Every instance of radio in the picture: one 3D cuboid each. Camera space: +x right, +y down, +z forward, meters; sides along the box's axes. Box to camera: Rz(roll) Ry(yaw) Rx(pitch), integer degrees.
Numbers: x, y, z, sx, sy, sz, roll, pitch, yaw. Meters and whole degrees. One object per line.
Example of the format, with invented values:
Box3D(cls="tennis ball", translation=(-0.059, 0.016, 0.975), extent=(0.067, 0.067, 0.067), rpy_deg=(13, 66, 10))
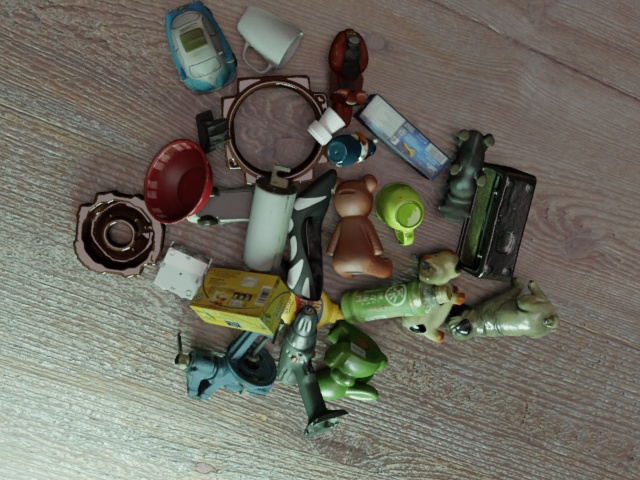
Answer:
Box3D(cls="radio", translation=(0.352, -0.035, 1.086), extent=(0.073, 0.131, 0.229), rpy_deg=(7, 103, -10))

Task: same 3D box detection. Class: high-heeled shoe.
Box3D(cls="high-heeled shoe", translation=(-0.002, -0.003, 1.044), extent=(0.145, 0.086, 0.248), rpy_deg=(41, 112, 19))

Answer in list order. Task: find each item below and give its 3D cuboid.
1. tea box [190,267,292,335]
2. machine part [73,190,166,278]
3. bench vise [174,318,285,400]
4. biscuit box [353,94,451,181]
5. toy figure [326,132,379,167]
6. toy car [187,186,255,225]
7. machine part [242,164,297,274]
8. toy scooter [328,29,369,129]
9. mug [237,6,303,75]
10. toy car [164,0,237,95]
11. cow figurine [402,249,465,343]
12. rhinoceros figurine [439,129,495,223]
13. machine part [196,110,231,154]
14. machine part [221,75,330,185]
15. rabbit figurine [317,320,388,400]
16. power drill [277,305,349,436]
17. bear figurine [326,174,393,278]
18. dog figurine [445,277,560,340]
Box3D(cls="tea box", translation=(-0.153, 0.116, 1.038), extent=(0.098, 0.170, 0.068), rpy_deg=(-64, 144, -29))
Box3D(cls="machine part", translation=(-0.388, -0.013, 1.049), extent=(0.179, 0.056, 0.179), rpy_deg=(-1, 101, -6))
Box3D(cls="bench vise", translation=(-0.165, 0.231, 1.089), extent=(0.223, 0.129, 0.240), rpy_deg=(31, 116, -20))
Box3D(cls="biscuit box", translation=(0.162, -0.201, 1.062), extent=(0.202, 0.063, 0.059), rpy_deg=(38, 96, -14))
Box3D(cls="toy figure", translation=(0.064, -0.175, 1.025), extent=(0.064, 0.154, 0.057), rpy_deg=(-27, 90, 30))
Box3D(cls="toy car", translation=(-0.164, -0.069, 1.062), extent=(0.202, 0.056, 0.073), rpy_deg=(-3, 97, -7))
Box3D(cls="machine part", translation=(-0.097, -0.029, 1.006), extent=(0.079, 0.079, 0.243), rpy_deg=(9, 121, -8))
Box3D(cls="toy scooter", translation=(0.052, -0.298, 0.990), extent=(0.075, 0.135, 0.183), rpy_deg=(3, 102, -6))
Box3D(cls="mug", translation=(-0.103, -0.367, 0.990), extent=(0.107, 0.081, 0.109), rpy_deg=(38, 102, -1))
Box3D(cls="toy car", translation=(-0.217, -0.348, 0.965), extent=(0.109, 0.103, 0.161), rpy_deg=(-21, 107, -2))
Box3D(cls="cow figurine", translation=(0.235, 0.108, 1.136), extent=(0.127, 0.085, 0.194), rpy_deg=(21, 103, -14))
Box3D(cls="rhinoceros figurine", translation=(0.287, -0.129, 1.072), extent=(0.073, 0.112, 0.190), rpy_deg=(14, 89, 2))
Box3D(cls="machine part", translation=(-0.202, -0.196, 0.986), extent=(0.039, 0.139, 0.084), rpy_deg=(-3, 103, -26))
Box3D(cls="machine part", translation=(-0.083, -0.208, 1.021), extent=(0.201, 0.087, 0.201), rpy_deg=(-4, 105, -6))
Box3D(cls="rabbit figurine", translation=(0.054, 0.278, 1.156), extent=(0.159, 0.121, 0.170), rpy_deg=(28, 117, -19))
Box3D(cls="power drill", translation=(-0.021, 0.265, 1.056), extent=(0.086, 0.207, 0.232), rpy_deg=(-14, 149, -29))
Box3D(cls="bear figurine", translation=(0.075, -0.026, 1.081), extent=(0.120, 0.131, 0.196), rpy_deg=(-6, 75, 23))
Box3D(cls="dog figurine", translation=(0.376, 0.173, 1.124), extent=(0.191, 0.172, 0.121), rpy_deg=(-23, 94, -8))
